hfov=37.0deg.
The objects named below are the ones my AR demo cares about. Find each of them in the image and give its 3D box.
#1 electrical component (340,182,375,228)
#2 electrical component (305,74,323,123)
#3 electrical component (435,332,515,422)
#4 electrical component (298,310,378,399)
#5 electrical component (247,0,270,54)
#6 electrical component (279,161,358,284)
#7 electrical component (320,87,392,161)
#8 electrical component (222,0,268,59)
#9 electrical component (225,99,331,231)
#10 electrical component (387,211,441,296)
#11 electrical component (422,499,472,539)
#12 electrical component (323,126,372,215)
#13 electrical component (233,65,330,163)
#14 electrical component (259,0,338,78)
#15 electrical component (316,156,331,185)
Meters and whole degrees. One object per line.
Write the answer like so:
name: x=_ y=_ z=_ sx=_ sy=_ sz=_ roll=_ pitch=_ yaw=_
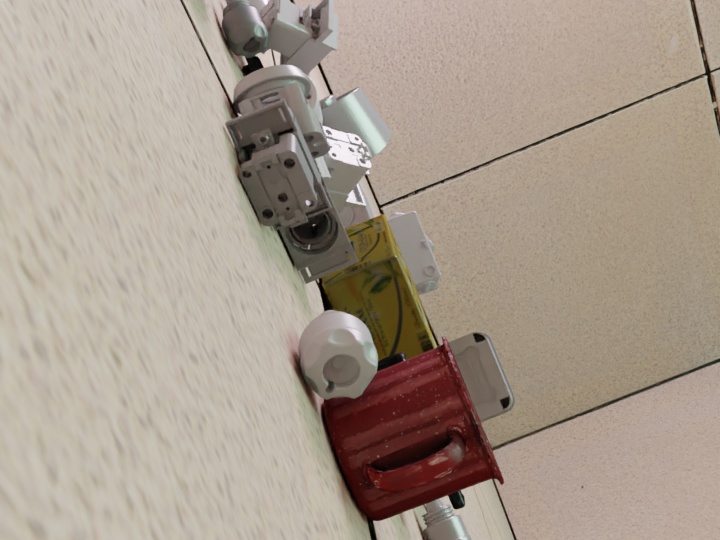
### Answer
electrical component: x=-0.008 y=-0.045 z=1.145 sx=0.099 sy=0.048 sz=0.099 roll=57 pitch=11 yaw=-70
electrical component: x=-0.059 y=-0.134 z=0.905 sx=0.047 sy=0.055 sz=0.055 roll=67 pitch=2 yaw=-72
electrical component: x=0.077 y=0.110 z=0.984 sx=0.057 sy=0.113 sz=0.078 roll=35 pitch=33 yaw=-78
electrical component: x=-0.014 y=0.044 z=0.614 sx=0.062 sy=0.043 sz=0.043 roll=-108 pitch=175 yaw=-66
electrical component: x=-0.099 y=-0.233 z=0.986 sx=0.062 sy=0.048 sz=0.048 roll=62 pitch=1 yaw=23
electrical component: x=-0.036 y=-0.037 z=0.767 sx=0.063 sy=0.042 sz=0.081 roll=-106 pitch=174 yaw=-68
electrical component: x=-0.026 y=-0.122 z=0.977 sx=0.064 sy=0.099 sz=0.099 roll=60 pitch=5 yaw=-11
electrical component: x=-0.100 y=-0.210 z=0.905 sx=0.035 sy=0.035 sz=0.061 roll=60 pitch=6 yaw=-63
electrical component: x=-0.052 y=-0.062 z=0.691 sx=0.063 sy=0.042 sz=0.081 roll=-99 pitch=166 yaw=-65
electrical component: x=0.037 y=-0.011 z=1.217 sx=0.048 sy=0.100 sz=0.099 roll=102 pitch=-31 yaw=-73
electrical component: x=0.067 y=0.207 z=0.878 sx=0.035 sy=0.035 sz=0.061 roll=56 pitch=10 yaw=-72
electrical component: x=-0.027 y=-0.083 z=0.891 sx=0.081 sy=0.063 sz=0.042 roll=10 pitch=44 yaw=-36
electrical component: x=-0.057 y=-0.107 z=0.761 sx=0.078 sy=0.058 sz=0.057 roll=55 pitch=16 yaw=-74
electrical component: x=-0.058 y=-0.206 z=0.935 sx=0.064 sy=0.081 sz=0.042 roll=19 pitch=54 yaw=-30
electrical component: x=-0.051 y=-0.089 z=0.837 sx=0.043 sy=0.043 sz=0.081 roll=52 pitch=17 yaw=-76
